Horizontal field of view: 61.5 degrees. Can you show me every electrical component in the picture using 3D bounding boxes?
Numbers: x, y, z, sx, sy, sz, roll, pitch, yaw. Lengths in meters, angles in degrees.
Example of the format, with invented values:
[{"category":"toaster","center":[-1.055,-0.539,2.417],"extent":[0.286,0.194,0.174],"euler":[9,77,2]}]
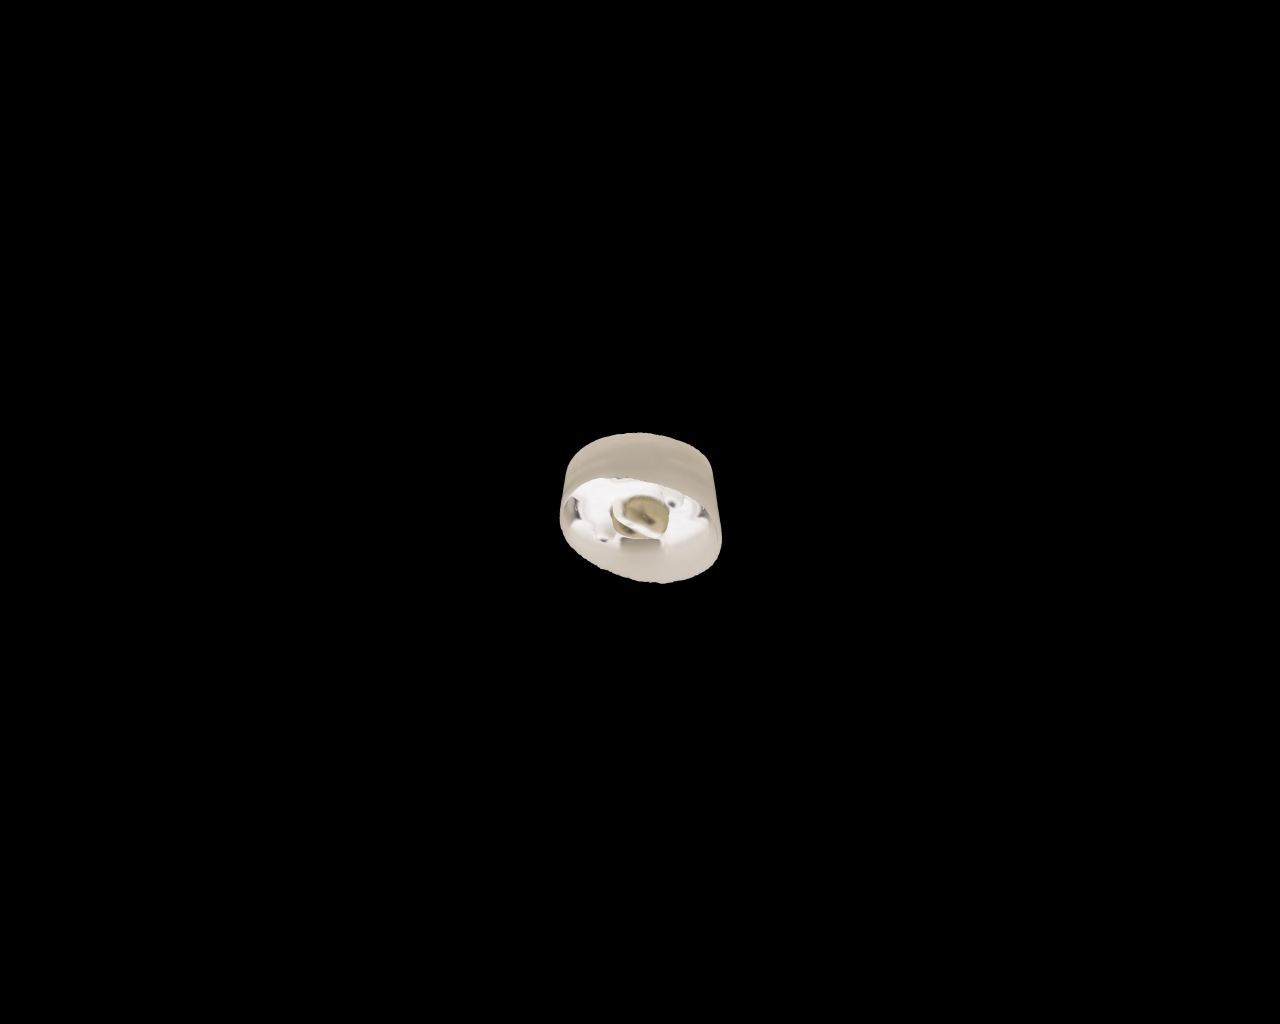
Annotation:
[{"category":"electrical component","center":[0.001,-0.003,0.650],"extent":[0.099,0.064,0.099],"euler":[0,-31,0]}]
